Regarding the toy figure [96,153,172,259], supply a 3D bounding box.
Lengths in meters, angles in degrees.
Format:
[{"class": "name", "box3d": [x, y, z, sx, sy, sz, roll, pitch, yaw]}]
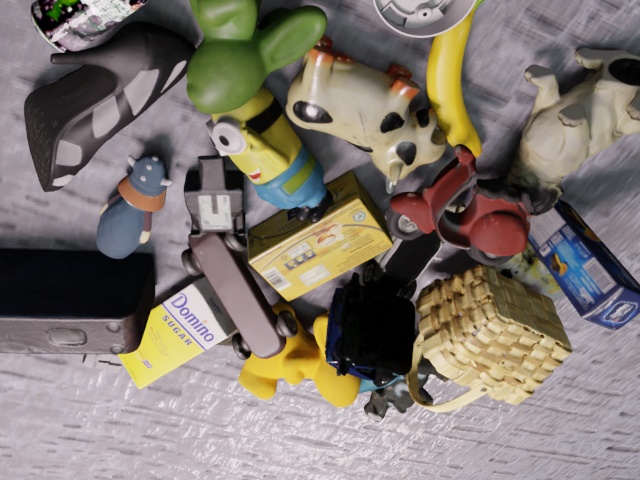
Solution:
[{"class": "toy figure", "box3d": [-0.226, -0.045, 0.656, 0.064, 0.058, 0.154, 22, 119, -30]}]

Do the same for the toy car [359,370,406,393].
[{"class": "toy car", "box3d": [0.081, 0.191, 0.861, 0.103, 0.109, 0.161, 8, 143, -45]}]

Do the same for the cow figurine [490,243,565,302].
[{"class": "cow figurine", "box3d": [0.289, 0.044, 0.789, 0.167, 0.068, 0.098, 31, 129, -25]}]

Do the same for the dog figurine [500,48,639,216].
[{"class": "dog figurine", "box3d": [0.312, -0.117, 0.651, 0.172, 0.121, 0.190, -7, 144, 2]}]

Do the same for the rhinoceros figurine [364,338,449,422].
[{"class": "rhinoceros figurine", "box3d": [0.142, 0.249, 0.932, 0.112, 0.073, 0.190, 14, 126, -19]}]

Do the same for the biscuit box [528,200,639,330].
[{"class": "biscuit box", "box3d": [0.325, 0.020, 0.682, 0.063, 0.203, 0.059, 21, 122, -24]}]

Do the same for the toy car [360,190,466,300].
[{"class": "toy car", "box3d": [0.125, 0.013, 0.749, 0.073, 0.056, 0.201, 21, 123, -15]}]

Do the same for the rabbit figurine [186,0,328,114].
[{"class": "rabbit figurine", "box3d": [-0.084, -0.207, 0.506, 0.159, 0.121, 0.170, -10, 118, -27]}]

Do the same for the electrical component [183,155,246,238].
[{"class": "electrical component", "box3d": [-0.130, -0.060, 0.661, 0.075, 0.048, 0.119, -5, 129, -4]}]

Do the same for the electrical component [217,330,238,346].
[{"class": "electrical component", "box3d": [-0.140, 0.128, 0.819, 0.102, 0.045, 0.078, -37, 153, 25]}]

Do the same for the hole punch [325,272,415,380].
[{"class": "hole punch", "box3d": [0.059, 0.129, 0.741, 0.116, 0.142, 0.092, 20, 155, -19]}]

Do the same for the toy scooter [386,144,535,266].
[{"class": "toy scooter", "box3d": [0.179, -0.044, 0.635, 0.184, 0.075, 0.135, 14, 128, -9]}]

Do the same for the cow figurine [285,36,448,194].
[{"class": "cow figurine", "box3d": [0.056, -0.133, 0.601, 0.195, 0.085, 0.127, 17, 126, -17]}]

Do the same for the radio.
[{"class": "radio", "box3d": [-0.338, 0.078, 0.694, 0.230, 0.131, 0.073, 1, 127, -8]}]

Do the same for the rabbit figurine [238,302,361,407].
[{"class": "rabbit figurine", "box3d": [-0.011, 0.175, 0.808, 0.173, 0.122, 0.162, 30, 98, 12]}]

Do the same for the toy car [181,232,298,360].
[{"class": "toy car", "box3d": [-0.110, 0.069, 0.733, 0.089, 0.053, 0.202, -30, 94, 15]}]

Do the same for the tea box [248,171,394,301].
[{"class": "tea box", "box3d": [-0.001, -0.002, 0.711, 0.170, 0.068, 0.098, -28, 127, 14]}]

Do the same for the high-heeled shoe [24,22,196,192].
[{"class": "high-heeled shoe", "box3d": [-0.233, -0.138, 0.592, 0.145, 0.086, 0.248, -18, 164, -39]}]

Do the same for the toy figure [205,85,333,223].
[{"class": "toy figure", "box3d": [-0.054, -0.098, 0.616, 0.082, 0.089, 0.180, -16, 134, 39]}]
